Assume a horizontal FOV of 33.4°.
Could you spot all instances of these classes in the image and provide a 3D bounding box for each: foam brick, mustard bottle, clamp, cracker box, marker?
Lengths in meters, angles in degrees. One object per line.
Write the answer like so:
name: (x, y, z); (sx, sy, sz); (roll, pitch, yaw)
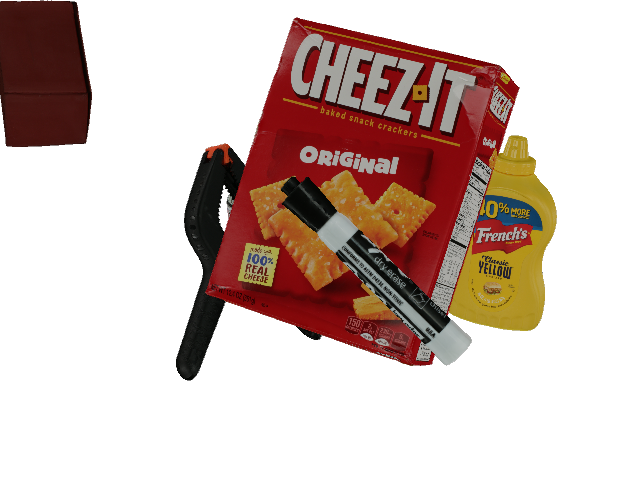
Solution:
foam brick: (-0.175, -0.104, 0.667); (0.051, 0.078, 0.053); (-5, -32, -19)
mustard bottle: (0.185, -0.010, 1.065); (0.096, 0.192, 0.058); (12, 19, 21)
clamp: (-0.070, 0.016, 0.996); (0.164, 0.210, 0.036); (-4, 0, -41)
cracker box: (0.029, -0.036, 0.766); (0.164, 0.214, 0.072); (18, 0, 21)
marker: (0.026, 0.013, 0.530); (0.121, 0.020, 0.020); (44, 0, 0)

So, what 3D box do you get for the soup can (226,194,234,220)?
soup can: (-0.077, -0.003, 1.260); (0.068, 0.102, 0.068); (1, 24, 0)
